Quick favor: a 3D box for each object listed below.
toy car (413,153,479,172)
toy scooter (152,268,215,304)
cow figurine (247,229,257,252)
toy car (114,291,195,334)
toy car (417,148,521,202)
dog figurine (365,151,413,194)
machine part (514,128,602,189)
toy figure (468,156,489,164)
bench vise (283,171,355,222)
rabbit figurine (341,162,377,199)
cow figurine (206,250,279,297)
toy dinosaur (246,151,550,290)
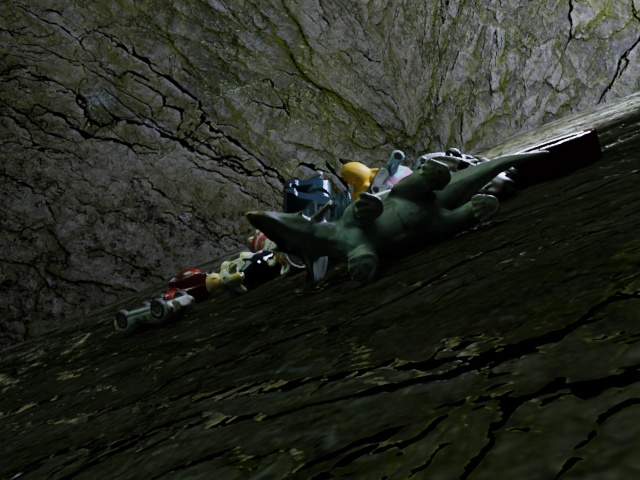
[{"bbox_3d":[0.253,-0.142,1.146,0.162,0.109,0.103,-21,45,-18],"label":"toy car"},{"bbox_3d":[-0.288,0.105,1.222,0.135,0.075,0.184,-22,8,12],"label":"toy scooter"},{"bbox_3d":[-0.086,-0.001,1.332,0.195,0.127,0.085,-7,8,10],"label":"cow figurine"},{"bbox_3d":[-0.336,0.148,1.083,0.202,0.056,0.073,-17,1,33],"label":"toy car"},{"bbox_3d":[0.254,-0.116,0.940,0.089,0.053,0.202,-31,36,-16],"label":"toy car"},{"bbox_3d":[0.183,-0.116,1.338,0.191,0.108,0.219,-54,-7,-10],"label":"dog figurine"},{"bbox_3d":[0.404,-0.142,0.949,0.179,0.056,0.179,-21,5,2],"label":"machine part"},{"bbox_3d":[0.266,-0.108,1.041,0.180,0.082,0.089,-21,7,-20],"label":"toy figure"},{"bbox_3d":[0.052,-0.050,0.997,0.241,0.128,0.224,1,28,-3],"label":"bench vise"},{"bbox_3d":[0.129,-0.145,1.517,0.162,0.173,0.122,-28,2,-9],"label":"rabbit figurine"},{"bbox_3d":[-0.147,0.067,1.068,0.098,0.068,0.167,-13,10,30],"label":"cow figurine"},{"bbox_3d":[0.108,-0.031,0.759,0.405,0.131,0.192,-17,4,-13],"label":"toy dinosaur"}]
